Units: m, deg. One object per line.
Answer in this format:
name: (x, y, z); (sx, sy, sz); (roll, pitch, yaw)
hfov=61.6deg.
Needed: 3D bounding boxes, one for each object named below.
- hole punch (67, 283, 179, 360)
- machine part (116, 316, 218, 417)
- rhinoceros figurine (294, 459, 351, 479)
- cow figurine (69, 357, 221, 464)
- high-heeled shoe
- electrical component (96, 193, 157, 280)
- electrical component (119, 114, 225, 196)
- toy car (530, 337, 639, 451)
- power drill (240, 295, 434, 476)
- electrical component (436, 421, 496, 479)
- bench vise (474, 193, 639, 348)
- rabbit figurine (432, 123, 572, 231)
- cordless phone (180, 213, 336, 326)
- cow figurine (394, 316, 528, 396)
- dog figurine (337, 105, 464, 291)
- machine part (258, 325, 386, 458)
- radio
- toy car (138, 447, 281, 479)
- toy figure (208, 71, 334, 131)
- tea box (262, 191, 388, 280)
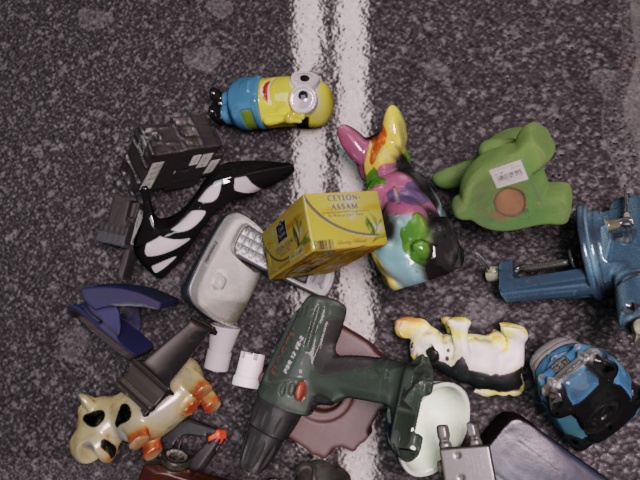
hole punch: (-0.268, 0.094, 0.747); (0.116, 0.142, 0.092); (35, 89, 0)
machine part: (-0.196, 0.156, 0.701); (0.084, 0.039, 0.139); (27, 61, 36)
rhinoceros figurine: (-0.002, 0.371, 0.660); (0.073, 0.112, 0.190); (1, 73, 8)
cow figurine: (-0.247, 0.226, 0.727); (0.195, 0.085, 0.127); (-35, 50, -15)
high-heeled shoe: (-0.150, -0.030, 0.786); (0.249, 0.086, 0.145); (-12, 115, -10)
electrical component: (-0.289, -0.004, 0.794); (0.048, 0.075, 0.119); (12, 85, 11)
electrical component: (-0.205, -0.121, 0.768); (0.115, 0.134, 0.058); (-38, 75, 47)
toy car: (0.302, 0.170, 0.641); (0.109, 0.161, 0.103); (-45, 33, 8)
power drill: (0.020, 0.188, 0.629); (0.208, 0.086, 0.232); (6, 72, 38)
electrical component: (0.169, 0.261, 0.624); (0.063, 0.021, 0.094); (-12, 72, 15)
bench vise: (0.317, 0.044, 0.642); (0.241, 0.128, 0.224); (-11, 48, 32)
rabbit figurine: (0.236, -0.080, 0.690); (0.159, 0.170, 0.121); (-29, 106, 34)
cordless phone: (-0.081, 0.060, 0.740); (0.184, 0.088, 0.146); (25, 66, -2)
cow figurine: (0.178, 0.146, 0.692); (0.167, 0.068, 0.098); (4, 87, 11)
dog figurine: (0.095, -0.060, 0.689); (0.108, 0.191, 0.219); (-22, 93, 12)
machine part: (0.007, 0.195, 0.717); (0.179, 0.056, 0.179); (-2, 80, 9)
radio: (0.283, 0.320, 0.640); (0.230, 0.073, 0.131); (35, 87, 12)
toy car: (-0.136, 0.335, 0.700); (0.202, 0.053, 0.089); (19, 99, -4)
toy figure: (-0.069, -0.200, 0.787); (0.180, 0.089, 0.082); (-2, 95, 18)
tea box: (-0.001, -0.002, 0.663); (0.098, 0.169, 0.068); (-5, 76, -25)
